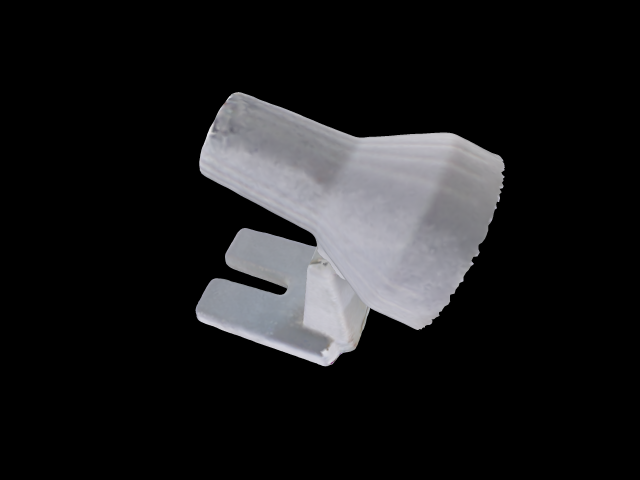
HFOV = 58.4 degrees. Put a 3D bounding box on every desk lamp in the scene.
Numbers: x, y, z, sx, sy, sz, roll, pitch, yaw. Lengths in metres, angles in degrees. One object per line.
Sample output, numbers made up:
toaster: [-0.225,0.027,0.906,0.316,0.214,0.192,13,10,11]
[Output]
desk lamp: [0.004,0.001,0.400,0.203,0.214,0.118,15,55,12]
